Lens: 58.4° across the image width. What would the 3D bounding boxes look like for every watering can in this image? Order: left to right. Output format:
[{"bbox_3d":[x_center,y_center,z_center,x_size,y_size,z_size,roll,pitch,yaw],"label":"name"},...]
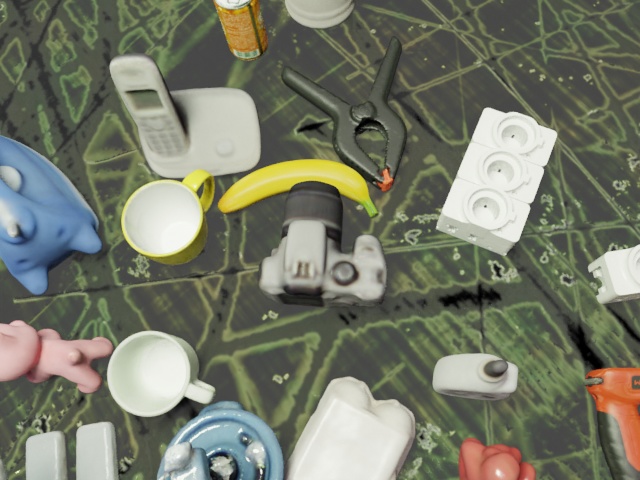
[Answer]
[{"bbox_3d":[-0.012,-0.368,0.718,0.173,0.194,0.101,-4,72,2],"label":"watering can"}]

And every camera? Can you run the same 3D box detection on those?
[{"bbox_3d":[0.006,0.002,0.647,0.143,0.101,0.137,2,72,4],"label":"camera"}]

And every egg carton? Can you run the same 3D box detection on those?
[{"bbox_3d":[0.029,0.225,0.591,0.107,0.069,0.150,26,76,11],"label":"egg carton"}]

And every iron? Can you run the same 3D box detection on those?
[{"bbox_3d":[-0.375,-0.067,0.668,0.119,0.141,0.258,-40,74,-9],"label":"iron"}]

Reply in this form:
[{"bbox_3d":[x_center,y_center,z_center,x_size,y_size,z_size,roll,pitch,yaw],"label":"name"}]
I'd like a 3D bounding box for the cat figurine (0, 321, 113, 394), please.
[{"bbox_3d":[-0.309,0.123,0.617,0.127,0.118,0.067,5,73,5],"label":"cat figurine"}]

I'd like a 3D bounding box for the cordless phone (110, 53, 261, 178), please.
[{"bbox_3d":[-0.149,-0.148,0.659,0.147,0.185,0.094,-7,72,1],"label":"cordless phone"}]

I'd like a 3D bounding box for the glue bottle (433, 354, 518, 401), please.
[{"bbox_3d":[0.158,0.132,0.560,0.078,0.173,0.037,8,73,6],"label":"glue bottle"}]

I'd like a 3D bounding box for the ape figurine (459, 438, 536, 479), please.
[{"bbox_3d":[0.175,0.231,0.570,0.077,0.092,0.076,42,79,15],"label":"ape figurine"}]

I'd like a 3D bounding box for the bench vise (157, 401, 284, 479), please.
[{"bbox_3d":[-0.074,0.242,0.512,0.121,0.220,0.207,-35,74,-8],"label":"bench vise"}]

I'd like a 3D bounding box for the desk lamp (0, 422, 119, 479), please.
[{"bbox_3d":[-0.269,0.276,0.515,0.118,0.213,0.203,-12,72,0],"label":"desk lamp"}]
